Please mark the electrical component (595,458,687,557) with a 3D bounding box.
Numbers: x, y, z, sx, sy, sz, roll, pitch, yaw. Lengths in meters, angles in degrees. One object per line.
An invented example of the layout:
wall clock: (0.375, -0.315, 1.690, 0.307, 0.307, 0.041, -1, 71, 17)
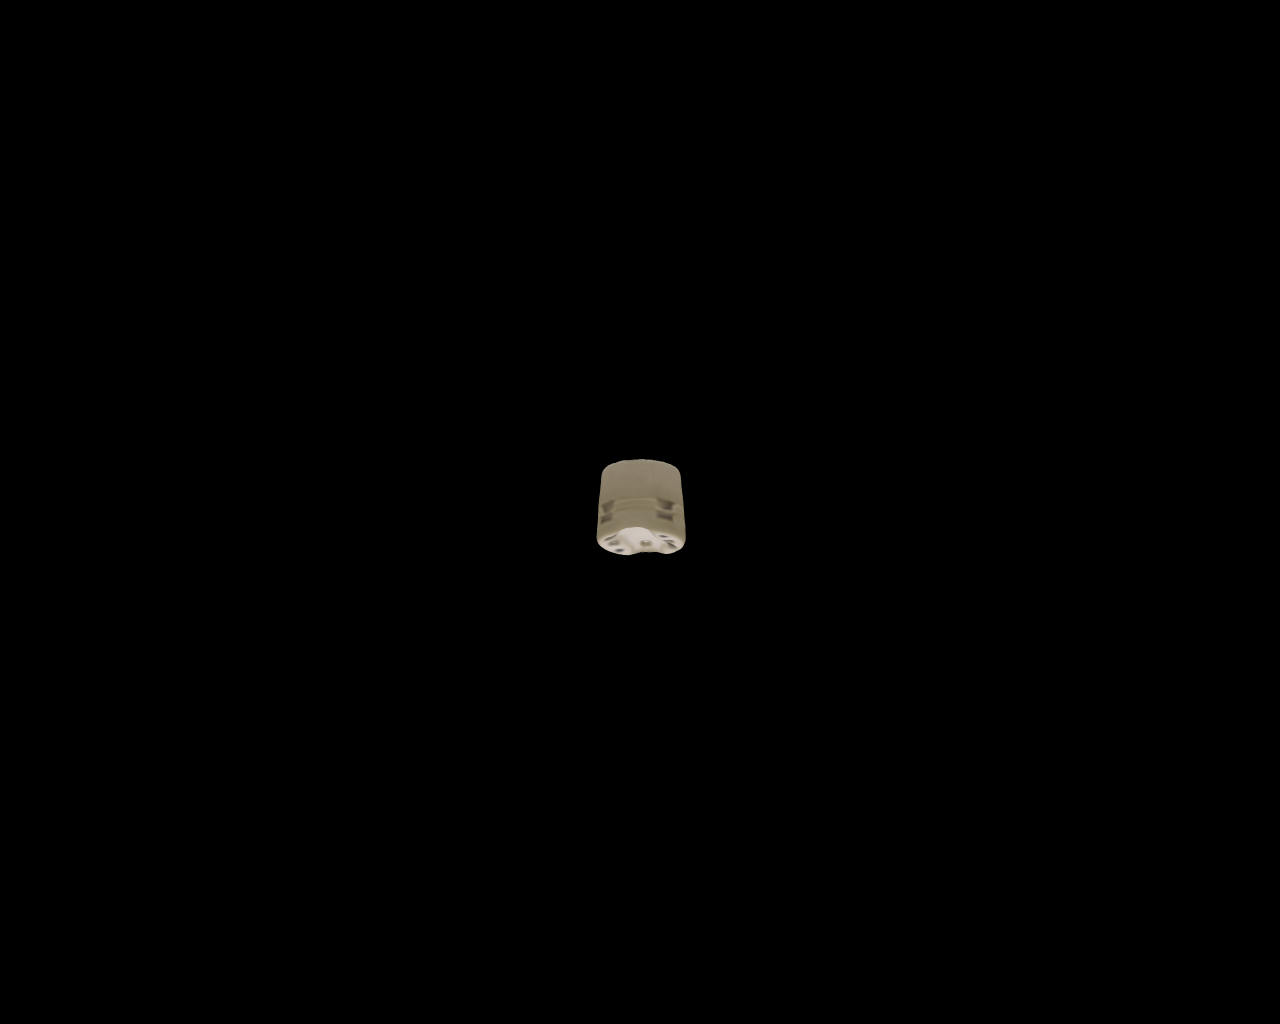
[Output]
electrical component: (0.001, -0.003, 0.650, 0.055, 0.047, 0.055, 0, -18, 0)
